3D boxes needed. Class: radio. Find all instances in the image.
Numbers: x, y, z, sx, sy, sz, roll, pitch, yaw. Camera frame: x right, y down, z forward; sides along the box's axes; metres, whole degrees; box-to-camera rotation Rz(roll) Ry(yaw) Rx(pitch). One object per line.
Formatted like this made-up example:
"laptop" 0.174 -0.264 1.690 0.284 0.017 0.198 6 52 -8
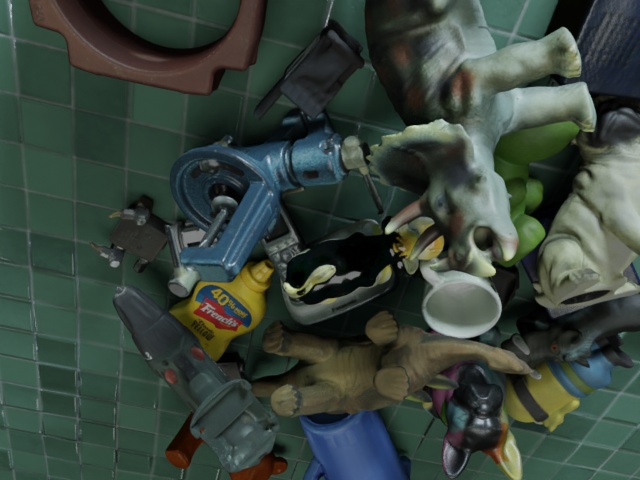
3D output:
"radio" 0.301 -0.240 0.465 0.131 0.073 0.229 10 125 -4

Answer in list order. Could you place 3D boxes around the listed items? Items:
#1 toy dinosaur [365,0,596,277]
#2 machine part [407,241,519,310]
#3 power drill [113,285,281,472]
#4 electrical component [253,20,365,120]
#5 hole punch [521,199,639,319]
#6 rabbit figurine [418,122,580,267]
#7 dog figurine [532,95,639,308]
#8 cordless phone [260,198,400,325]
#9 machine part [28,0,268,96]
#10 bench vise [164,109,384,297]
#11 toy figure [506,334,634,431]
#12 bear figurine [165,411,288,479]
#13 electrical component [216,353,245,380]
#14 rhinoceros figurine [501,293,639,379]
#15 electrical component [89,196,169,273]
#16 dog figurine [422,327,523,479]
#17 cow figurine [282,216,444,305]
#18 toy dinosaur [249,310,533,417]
"toy dinosaur" 0.102 -0.170 0.455 0.192 0.131 0.404 -19 81 26
"machine part" 0.187 0.039 0.677 0.139 0.039 0.084 22 117 -9
"power drill" -0.146 0.163 0.623 0.207 0.086 0.231 13 139 52
"electrical component" -0.012 -0.156 0.536 0.047 0.075 0.119 37 114 -19
"hole punch" 0.294 0.018 0.629 0.142 0.092 0.115 -26 115 23
"rabbit figurine" 0.183 -0.087 0.550 0.159 0.121 0.170 31 135 8
"dog figurine" 0.277 -0.039 0.559 0.172 0.190 0.121 -26 151 30
"cordless phone" -0.001 -0.002 0.643 0.147 0.089 0.184 -25 101 19
"machine part" -0.145 -0.245 0.479 0.201 0.087 0.201 11 125 -4
"bench vise" -0.065 -0.037 0.531 0.224 0.241 0.128 5 133 18
"toy figure" 0.329 0.186 0.742 0.089 0.082 0.180 38 123 -7
"bear figurine" -0.136 0.340 0.844 0.120 0.132 0.195 -11 116 15
"electrical component" -0.145 0.191 0.805 0.063 0.021 0.093 -7 122 7
"rhinoceros figurine" 0.320 0.109 0.672 0.190 0.112 0.073 -24 122 9
"electrical component" -0.232 -0.004 0.667 0.078 0.045 0.102 38 118 -19
"dog figurine" 0.190 0.222 0.691 0.109 0.219 0.191 3 123 5
"cow figurine" 0.045 0.017 0.555 0.167 0.098 0.068 -22 85 12
"toy dinosaur" 0.027 0.164 0.651 0.472 0.105 0.198 -14 154 40
